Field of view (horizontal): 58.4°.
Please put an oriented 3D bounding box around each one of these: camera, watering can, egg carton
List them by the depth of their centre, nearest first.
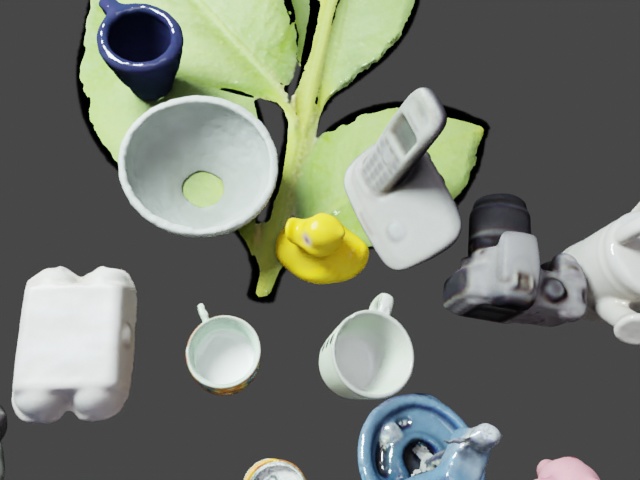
[{"bbox_3d":[-0.235,0.099,0.557,0.107,0.069,0.150,-1,70,-9],"label":"egg carton"},{"bbox_3d":[0.343,0.027,0.607,0.101,0.194,0.173,4,69,-7],"label":"watering can"},{"bbox_3d":[0.221,0.019,0.641,0.143,0.100,0.137,9,69,-5],"label":"camera"}]

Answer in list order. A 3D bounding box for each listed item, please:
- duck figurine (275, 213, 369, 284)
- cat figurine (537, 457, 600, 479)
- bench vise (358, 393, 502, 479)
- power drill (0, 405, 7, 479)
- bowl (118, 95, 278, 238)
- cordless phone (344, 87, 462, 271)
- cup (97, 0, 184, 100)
[{"bbox_3d":[0.006,0.002,0.621,0.104,0.086,0.077,14,69,-4],"label":"duck figurine"},{"bbox_3d":[0.254,0.256,0.550,0.127,0.117,0.067,38,69,6],"label":"cat figurine"},{"bbox_3d":[0.085,0.225,0.480,0.121,0.219,0.207,15,68,-3],"label":"bench vise"},{"bbox_3d":[-0.330,0.179,0.438,0.230,0.208,0.075,-18,73,-14],"label":"power drill"},{"bbox_3d":[-0.130,-0.070,0.633,0.167,0.074,0.167,3,70,-8],"label":"bowl"},{"bbox_3d":[0.100,-0.060,0.606,0.094,0.185,0.147,-25,75,-16],"label":"cordless phone"},{"bbox_3d":[-0.210,-0.215,0.663,0.092,0.095,0.117,-39,80,-19],"label":"cup"}]
